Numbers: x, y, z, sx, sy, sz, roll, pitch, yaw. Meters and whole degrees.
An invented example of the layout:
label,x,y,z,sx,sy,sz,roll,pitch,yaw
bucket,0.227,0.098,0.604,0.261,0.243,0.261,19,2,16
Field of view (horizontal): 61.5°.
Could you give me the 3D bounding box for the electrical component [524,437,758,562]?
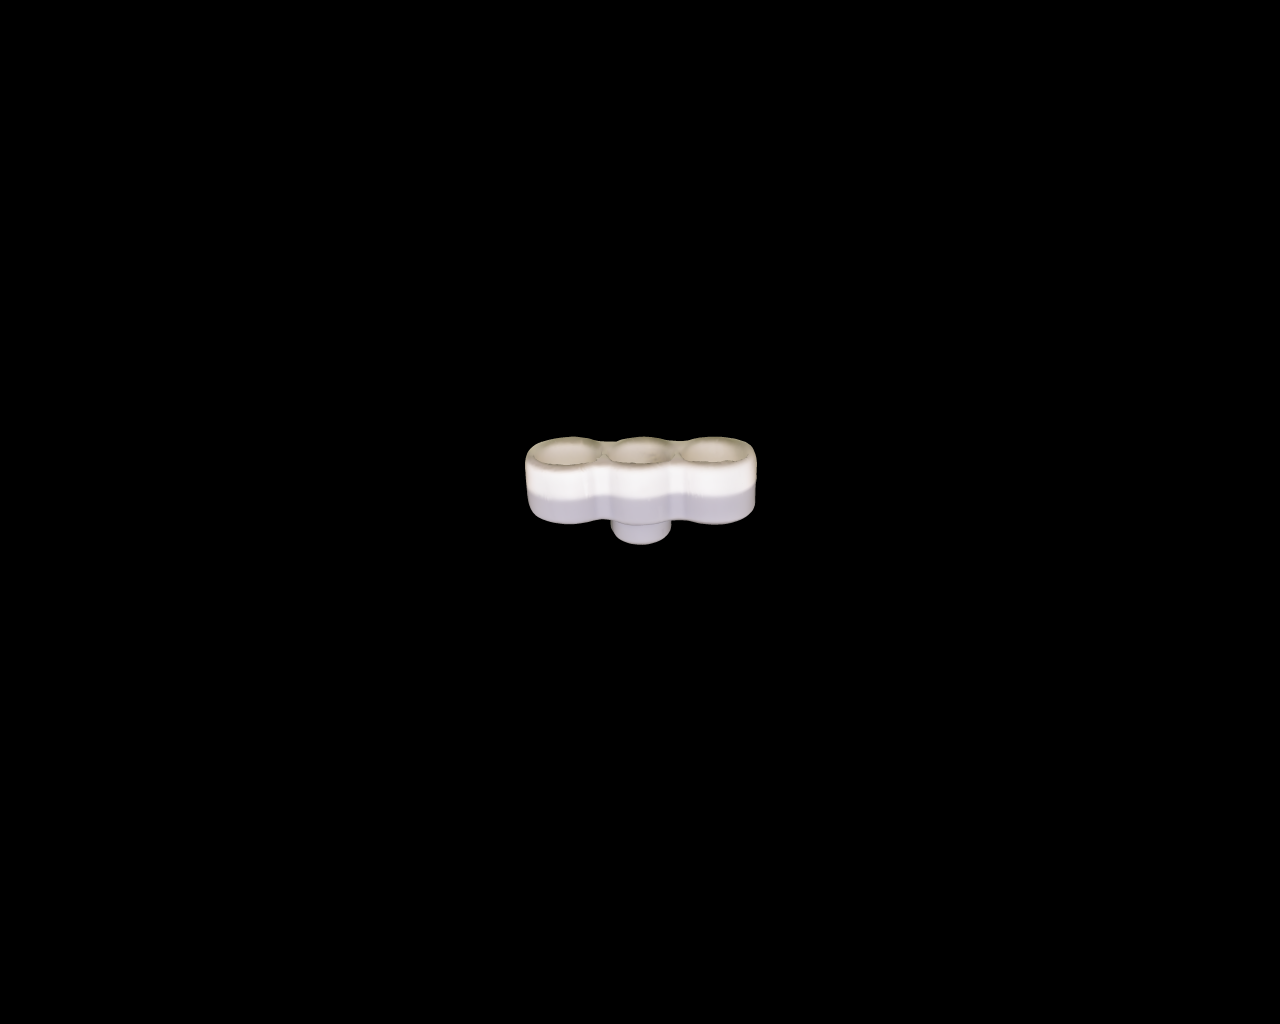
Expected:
label,x,y,z,sx,sy,sz,roll,pitch,yaw
electrical component,0.001,-0.003,0.650,0.138,0.073,0.052,0,25,0
